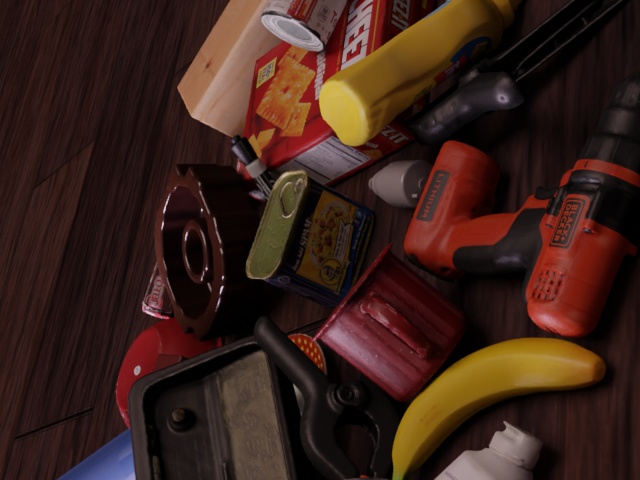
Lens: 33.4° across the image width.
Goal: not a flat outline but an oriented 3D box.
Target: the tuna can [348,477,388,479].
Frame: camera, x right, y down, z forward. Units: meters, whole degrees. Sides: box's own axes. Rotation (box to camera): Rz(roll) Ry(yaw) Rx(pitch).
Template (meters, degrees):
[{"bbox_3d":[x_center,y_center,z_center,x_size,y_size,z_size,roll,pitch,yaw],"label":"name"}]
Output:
[{"bbox_3d":[0.030,0.198,0.737,0.086,0.086,0.034,-39,39,37],"label":"tuna can"}]

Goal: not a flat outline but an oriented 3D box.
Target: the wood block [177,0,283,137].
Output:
[{"bbox_3d":[-0.064,-0.222,1.198,0.206,0.090,0.091,-55,32,17],"label":"wood block"}]

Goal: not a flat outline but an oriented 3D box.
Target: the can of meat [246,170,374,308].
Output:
[{"bbox_3d":[-0.006,0.001,0.943,0.058,0.083,0.102,-2,67,58],"label":"can of meat"}]

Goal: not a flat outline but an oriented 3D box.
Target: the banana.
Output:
[{"bbox_3d":[0.111,0.110,0.729,0.198,0.037,0.070,-44,53,35],"label":"banana"}]

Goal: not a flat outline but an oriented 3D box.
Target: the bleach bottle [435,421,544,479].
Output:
[{"bbox_3d":[0.075,0.234,0.664,0.251,0.068,0.103,-63,30,-1],"label":"bleach bottle"}]

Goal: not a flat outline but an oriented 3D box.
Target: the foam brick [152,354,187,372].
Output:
[{"bbox_3d":[-0.121,0.145,1.026,0.053,0.078,0.051,-4,66,57],"label":"foam brick"}]

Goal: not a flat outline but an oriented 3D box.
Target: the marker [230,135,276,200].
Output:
[{"bbox_3d":[-0.047,-0.049,1.018,0.020,0.121,0.020,-33,13,9],"label":"marker"}]

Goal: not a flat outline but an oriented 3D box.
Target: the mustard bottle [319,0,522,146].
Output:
[{"bbox_3d":[0.090,-0.154,0.874,0.191,0.058,0.096,-37,-5,-14],"label":"mustard bottle"}]

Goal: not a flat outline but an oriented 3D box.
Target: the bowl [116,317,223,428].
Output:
[{"bbox_3d":[-0.169,0.144,1.127,0.162,0.055,0.162,-38,39,39],"label":"bowl"}]

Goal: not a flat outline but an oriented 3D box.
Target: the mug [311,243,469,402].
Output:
[{"bbox_3d":[0.054,0.062,0.766,0.093,0.081,0.117,-51,-2,-7],"label":"mug"}]

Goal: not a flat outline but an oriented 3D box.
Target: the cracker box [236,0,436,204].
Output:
[{"bbox_3d":[0.011,-0.142,1.036,0.214,0.072,0.164,-26,47,47],"label":"cracker box"}]

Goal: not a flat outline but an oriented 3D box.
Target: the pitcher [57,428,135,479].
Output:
[{"bbox_3d":[-0.183,0.250,1.007,0.243,0.144,0.149,-40,48,34],"label":"pitcher"}]

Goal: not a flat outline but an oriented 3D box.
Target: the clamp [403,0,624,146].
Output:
[{"bbox_3d":[0.138,-0.126,0.826,0.164,0.036,0.210,-42,7,-25],"label":"clamp"}]

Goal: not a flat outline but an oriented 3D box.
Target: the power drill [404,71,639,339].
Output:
[{"bbox_3d":[0.149,-0.031,0.747,0.188,0.057,0.184,8,72,60],"label":"power drill"}]

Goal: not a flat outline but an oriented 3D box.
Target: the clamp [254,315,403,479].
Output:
[{"bbox_3d":[0.010,0.120,0.814,0.039,0.120,0.171,86,-178,-53],"label":"clamp"}]

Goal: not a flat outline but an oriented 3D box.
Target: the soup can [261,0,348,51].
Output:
[{"bbox_3d":[-0.005,-0.237,0.997,0.069,0.068,0.102,12,74,60],"label":"soup can"}]

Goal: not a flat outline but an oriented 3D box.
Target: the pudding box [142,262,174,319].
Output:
[{"bbox_3d":[-0.165,0.030,1.193,0.090,0.039,0.113,142,149,-77],"label":"pudding box"}]
